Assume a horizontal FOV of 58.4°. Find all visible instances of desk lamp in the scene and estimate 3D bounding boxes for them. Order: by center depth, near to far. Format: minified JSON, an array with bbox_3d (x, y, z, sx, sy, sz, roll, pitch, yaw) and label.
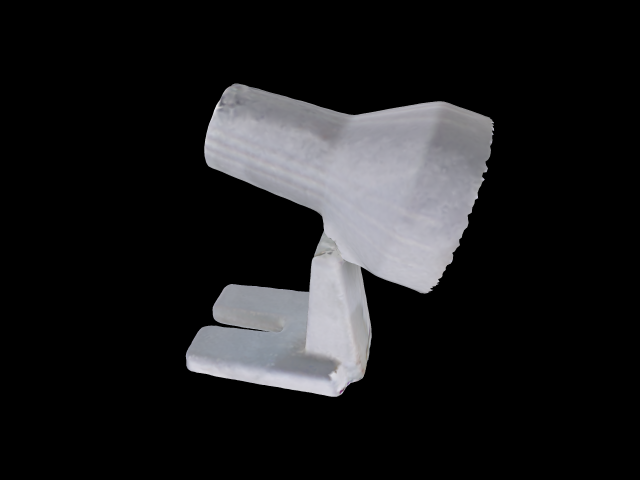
[{"bbox_3d":[0.004,0.001,0.400,0.203,0.214,0.118,6,32,9],"label":"desk lamp"}]
